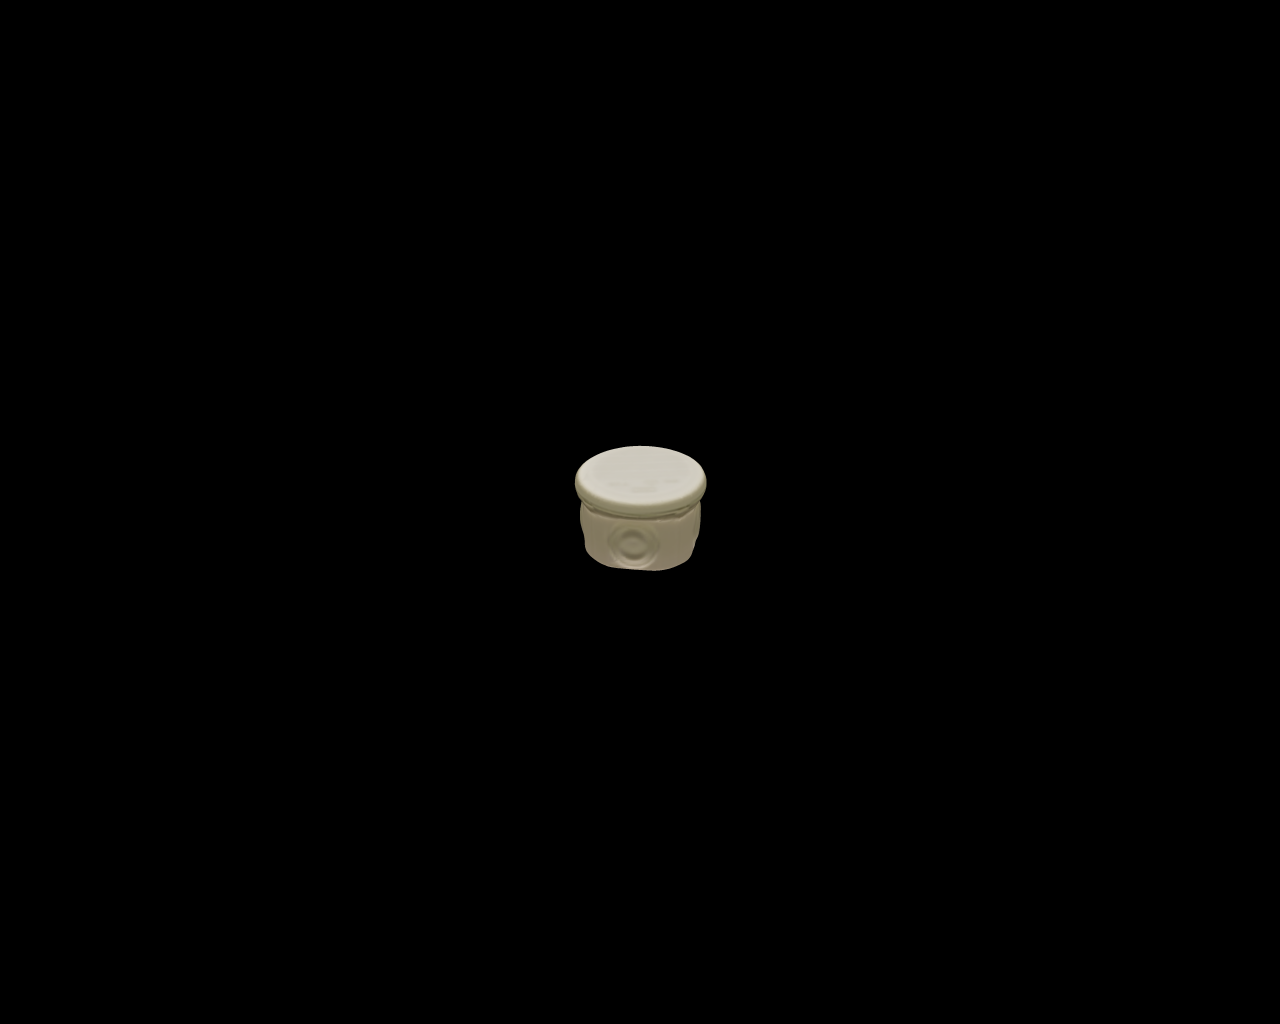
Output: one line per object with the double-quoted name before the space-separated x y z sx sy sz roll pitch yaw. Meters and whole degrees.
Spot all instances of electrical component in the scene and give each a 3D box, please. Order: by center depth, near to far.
"electrical component" 0.001 -0.003 0.650 0.080 0.050 0.080 0 30 0
